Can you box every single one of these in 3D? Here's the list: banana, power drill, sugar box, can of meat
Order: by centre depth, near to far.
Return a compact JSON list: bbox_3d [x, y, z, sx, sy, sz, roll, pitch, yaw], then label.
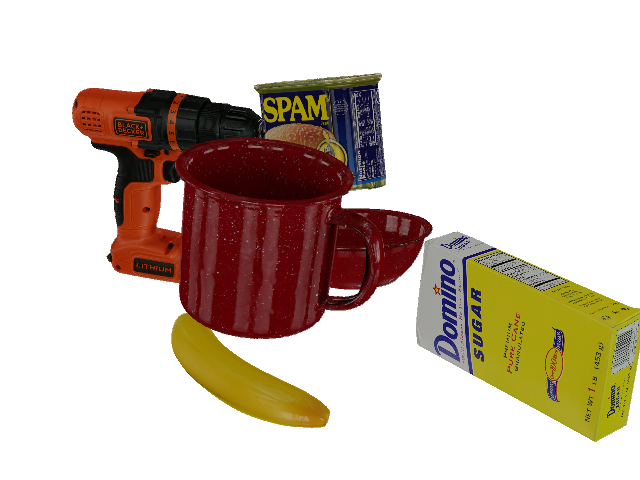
[{"bbox_3d":[0.147,0.066,0.787,0.048,0.093,0.176,-17,29,-40],"label":"sugar box"},{"bbox_3d":[0.001,-0.081,0.811,0.102,0.084,0.057,4,14,44],"label":"can of meat"},{"bbox_3d":[-0.071,0.100,0.863,0.069,0.037,0.198,-17,32,-28],"label":"banana"},{"bbox_3d":[-0.139,-0.052,1.010,0.184,0.188,0.057,9,30,16],"label":"power drill"}]

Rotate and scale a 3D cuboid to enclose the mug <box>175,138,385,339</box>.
[{"bbox_3d":[-0.022,0.002,0.564,0.117,0.081,0.093,15,25,17],"label":"mug"}]

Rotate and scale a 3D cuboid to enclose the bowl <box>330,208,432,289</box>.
[{"bbox_3d":[0.035,0.011,1.098,0.162,0.055,0.162,-2,15,0],"label":"bowl"}]
